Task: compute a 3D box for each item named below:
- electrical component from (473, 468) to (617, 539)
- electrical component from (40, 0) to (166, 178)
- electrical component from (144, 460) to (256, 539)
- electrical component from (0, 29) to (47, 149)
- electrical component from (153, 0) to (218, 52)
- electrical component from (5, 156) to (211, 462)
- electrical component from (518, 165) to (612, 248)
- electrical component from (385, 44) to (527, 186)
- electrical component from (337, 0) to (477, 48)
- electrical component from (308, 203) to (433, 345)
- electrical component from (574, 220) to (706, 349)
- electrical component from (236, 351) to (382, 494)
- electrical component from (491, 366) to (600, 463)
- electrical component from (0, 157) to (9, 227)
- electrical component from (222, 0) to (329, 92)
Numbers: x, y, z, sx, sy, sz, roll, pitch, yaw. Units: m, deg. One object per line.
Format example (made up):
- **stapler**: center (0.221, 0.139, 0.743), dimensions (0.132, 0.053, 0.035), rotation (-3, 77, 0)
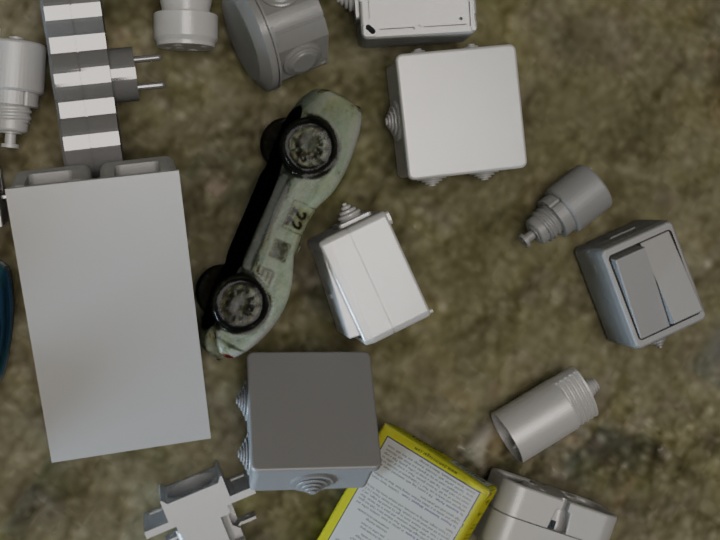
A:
- **electrical component**: center (0.136, 0.194, 0.808), dimensions (0.095, 0.054, 0.059), rotation (20, 89, -11)
- **electrical component**: center (-0.171, -0.132, 0.732), dimensions (0.074, 0.052, 0.138), rotation (-8, 95, -10)
- **electrical component**: center (-0.110, 0.178, 0.766), dimensions (0.081, 0.042, 0.063), rotation (-21, 98, -8)
- **electrical component**: center (-0.234, -0.121, 0.726), dimensions (0.040, 0.040, 0.078), rotation (4, 93, -11)
- **electrical component**: center (-0.120, -0.181, 0.743), dimensions (0.045, 0.045, 0.055), rotation (0, 94, -11)
- **electrical component**: center (-0.165, 0.024, 0.719), dimensions (0.105, 0.060, 0.186), rotation (-7, 108, -10)
- **electrical component**: center (0.152, -0.045, 0.805), dimensions (0.078, 0.040, 0.040), rotation (-38, 99, -7)
- **electrical component**: center (0.068, -0.113, 0.781), dimensions (0.100, 0.048, 0.099), rotation (-7, 94, -10)
- **electrical component**: center (0.031, -0.193, 0.767), dimensions (0.096, 0.061, 0.061), rotation (-4, 94, -3)
- **electrical component**: center (0.000, 0.000, 0.767), dimensions (0.061, 0.062, 0.096), rotation (-26, 97, -8)
- **electrical component**: center (0.214, 0.016, 0.810), dimensions (0.062, 0.061, 0.096), rotation (-23, 97, -9)
- **electrical component**: center (-0.036, 0.107, 0.756), dimensions (0.100, 0.048, 0.099), rotation (1, 59, -11)
- **electrical component**: center (0.144, 0.106, 0.810), dimensions (0.081, 0.043, 0.043), rotation (-30, 98, -8)
- **electrical component**: center (-0.264, -0.057, 0.722), dimensions (0.066, 0.048, 0.055), rotation (-6, 102, -11)
- **electrical component**: center (-0.059, -0.167, 0.739), dimensions (0.051, 0.080, 0.080), rotation (-24, 97, -14)
